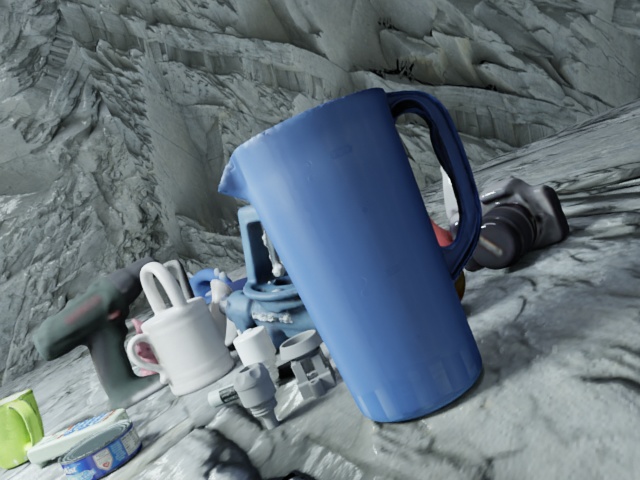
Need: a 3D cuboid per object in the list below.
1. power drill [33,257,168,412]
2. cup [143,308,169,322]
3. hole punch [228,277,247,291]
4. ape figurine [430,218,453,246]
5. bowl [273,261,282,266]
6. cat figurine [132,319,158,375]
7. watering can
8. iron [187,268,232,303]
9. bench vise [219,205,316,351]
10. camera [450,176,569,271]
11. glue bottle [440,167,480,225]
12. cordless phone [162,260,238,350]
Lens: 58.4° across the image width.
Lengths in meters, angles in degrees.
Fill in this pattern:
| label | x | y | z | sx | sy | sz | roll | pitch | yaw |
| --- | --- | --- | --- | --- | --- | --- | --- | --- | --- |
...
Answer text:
| label | x | y | z | sx | sy | sz | roll | pitch | yaw |
| --- | --- | --- | --- | --- | --- | --- | --- | --- | --- |
| power drill | -0.332 | 0.162 | 0.946 | 0.230 | 0.208 | 0.075 | -27 | 5 | -33 |
| cup | -0.310 | 0.194 | 1.208 | 0.091 | 0.095 | 0.118 | -20 | 6 | 45 |
| hole punch | -0.144 | 0.123 | 1.170 | 0.109 | 0.091 | 0.101 | -27 | 5 | -30 |
| ape figurine | 0.171 | 0.001 | 0.887 | 0.078 | 0.092 | 0.076 | -24 | 4 | 5 |
| bowl | -0.092 | 0.096 | 1.329 | 0.167 | 0.075 | 0.167 | -24 | 4 | 2 |
| cat figurine | -0.307 | 0.193 | 1.044 | 0.067 | 0.118 | 0.127 | -27 | 5 | -32 |
| watering can | -0.207 | 0.120 | 0.858 | 0.100 | 0.194 | 0.173 | -22 | 5 | 33 |
| iron | -0.245 | 0.126 | 1.368 | 0.119 | 0.141 | 0.257 | -28 | 5 | -36 |
| bench vise | -0.083 | 0.054 | 0.792 | 0.207 | 0.220 | 0.122 | -23 | 5 | 21 |
| camera | 0.226 | -0.017 | 0.741 | 0.142 | 0.101 | 0.137 | -21 | 5 | 40 |
| glue bottle | 0.220 | -0.066 | 0.889 | 0.037 | 0.173 | 0.078 | -27 | 5 | -29 |
| cordless phone | -0.207 | 0.112 | 1.011 | 0.147 | 0.185 | 0.094 | -23 | 5 | 23 |
